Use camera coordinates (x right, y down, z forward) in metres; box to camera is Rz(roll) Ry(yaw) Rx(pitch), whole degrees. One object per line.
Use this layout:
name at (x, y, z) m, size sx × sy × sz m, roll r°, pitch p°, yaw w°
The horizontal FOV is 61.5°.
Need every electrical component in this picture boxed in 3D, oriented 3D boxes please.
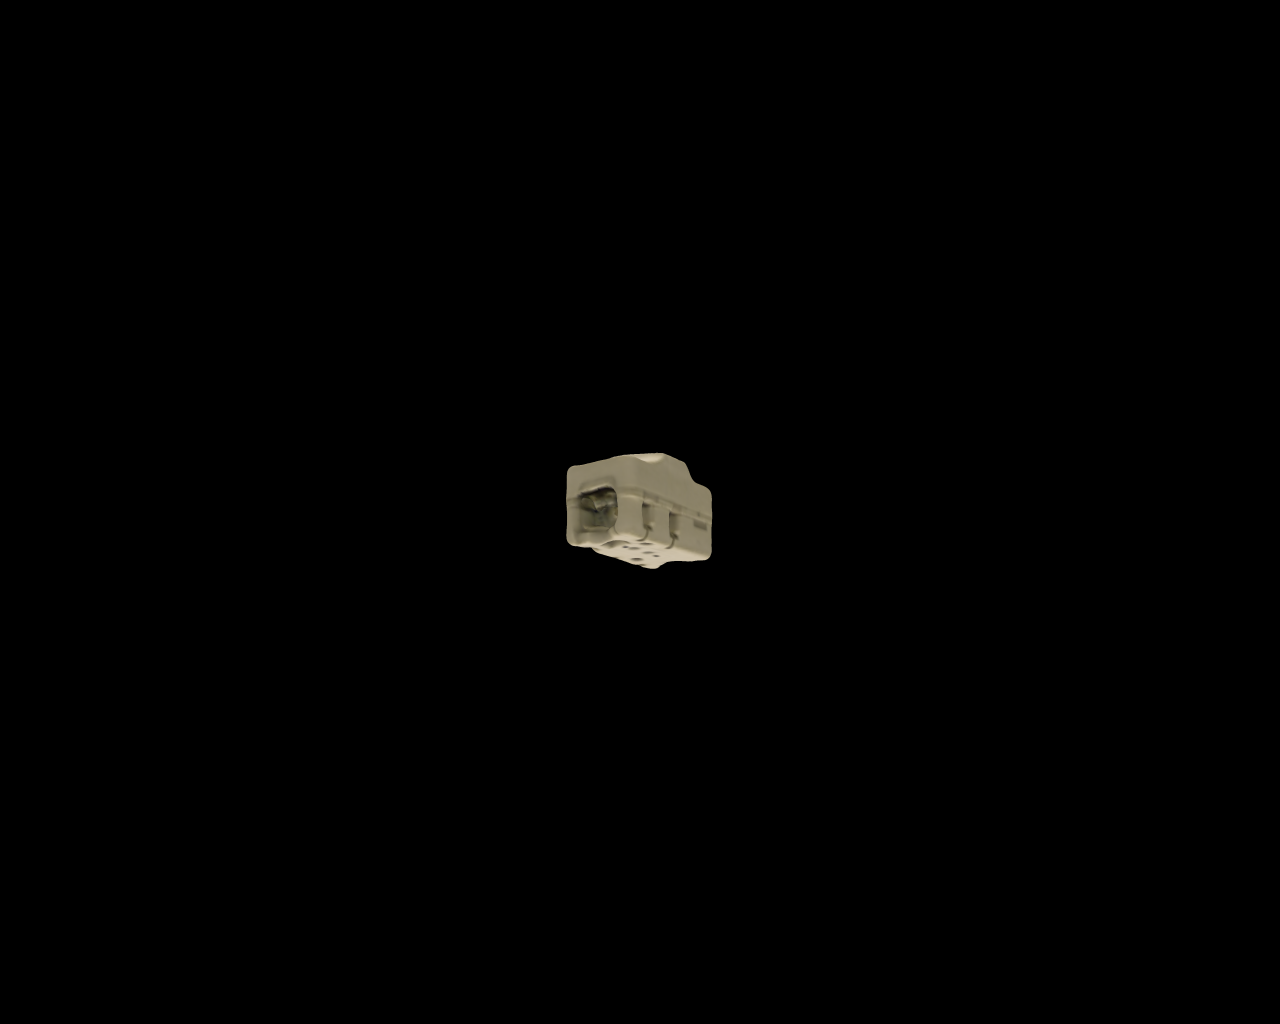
electrical component at (0.001, -0.003, 0.650) m, size 0.050 × 0.056 × 0.089 m, roll -11°, pitch -19°, yaw 34°
